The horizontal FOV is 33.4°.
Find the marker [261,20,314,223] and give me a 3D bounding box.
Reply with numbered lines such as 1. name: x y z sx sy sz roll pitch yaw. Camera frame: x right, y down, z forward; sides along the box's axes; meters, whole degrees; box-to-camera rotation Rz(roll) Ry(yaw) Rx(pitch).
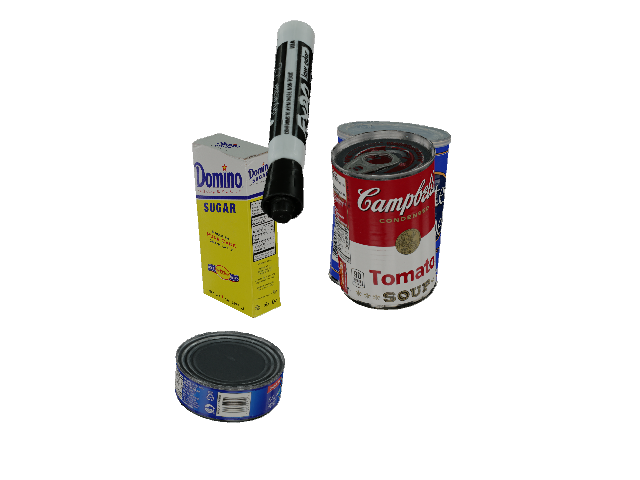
1. marker: -0.015 -0.057 0.501 0.020 0.121 0.020 2 -38 1

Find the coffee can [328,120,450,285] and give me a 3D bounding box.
1. coffee can: 0.062 -0.032 0.977 0.103 0.140 0.103 3 15 -1

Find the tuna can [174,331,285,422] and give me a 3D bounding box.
1. tuna can: -0.072 0.107 0.840 0.086 0.034 0.086 5 24 -3

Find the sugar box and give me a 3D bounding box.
1. sugar box: -0.088 -0.016 1.117 0.048 0.176 0.093 -23 29 -37

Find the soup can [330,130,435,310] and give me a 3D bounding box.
1. soup can: 0.043 -0.014 0.712 0.068 0.102 0.068 -3 30 2
